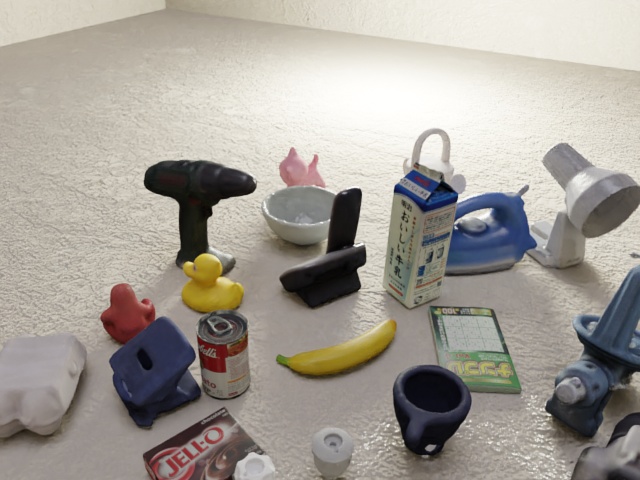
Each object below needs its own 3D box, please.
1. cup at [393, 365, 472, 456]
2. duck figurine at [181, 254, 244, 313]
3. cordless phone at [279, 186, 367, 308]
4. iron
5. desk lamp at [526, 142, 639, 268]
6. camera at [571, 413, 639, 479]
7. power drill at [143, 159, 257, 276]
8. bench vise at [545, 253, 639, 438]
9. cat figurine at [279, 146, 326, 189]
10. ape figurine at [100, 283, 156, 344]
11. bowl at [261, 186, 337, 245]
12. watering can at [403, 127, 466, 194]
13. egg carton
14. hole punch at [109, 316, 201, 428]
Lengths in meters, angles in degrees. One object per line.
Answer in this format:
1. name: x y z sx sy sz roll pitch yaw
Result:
1. cup: 0.124 0.220 0.680 0.091 0.095 0.118 16 34 21
2. duck figurine: -0.175 0.064 0.923 0.104 0.086 0.077 9 32 12
3. cordless phone: 0.009 0.003 0.939 0.148 0.185 0.093 -22 39 -34
4. iron: 0.271 -0.024 1.043 0.259 0.141 0.118 -10 33 -18
5. desk lamp: 0.454 -0.056 1.038 0.118 0.214 0.202 -11 34 -20
6. camera: 0.369 0.256 0.632 0.142 0.101 0.137 23 37 31
7. power drill: -0.199 -0.044 0.981 0.228 0.208 0.076 18 35 24
8. bench vise: 0.377 0.133 0.719 0.121 0.220 0.208 18 35 24
9. cat figurine: -0.043 -0.149 1.248 0.067 0.118 0.128 25 38 32
10. ape figurine: -0.285 0.103 0.847 0.078 0.092 0.076 -6 32 -13
11. bowl: -0.030 -0.038 1.110 0.167 0.075 0.167 2 32 -1
12. watering can: 0.229 -0.134 1.169 0.172 0.194 0.101 25 38 32
13. egg carton: -0.364 0.182 0.735 0.107 0.069 0.150 -2 32 -7
14. hole punch: -0.218 0.168 0.746 0.101 0.091 0.108 -20 38 -32
